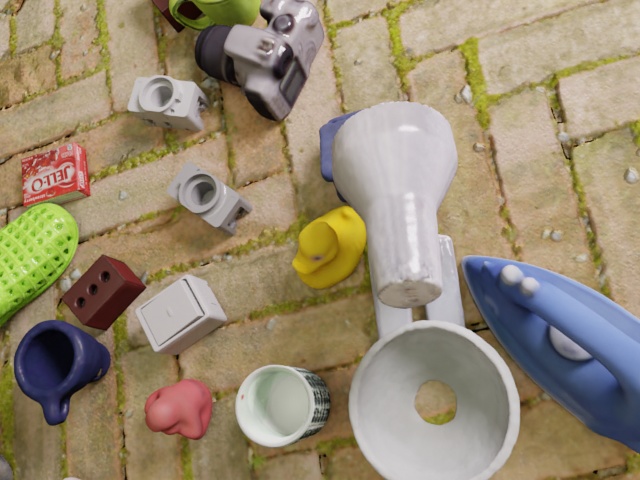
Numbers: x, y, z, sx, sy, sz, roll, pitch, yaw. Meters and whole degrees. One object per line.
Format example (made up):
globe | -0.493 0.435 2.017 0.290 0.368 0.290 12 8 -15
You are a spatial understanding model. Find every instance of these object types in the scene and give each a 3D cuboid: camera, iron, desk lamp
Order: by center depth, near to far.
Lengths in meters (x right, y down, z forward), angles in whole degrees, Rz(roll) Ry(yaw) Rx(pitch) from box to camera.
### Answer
iron | 0.238 0.086 0.547 0.257 0.142 0.119 39 88 19
desk lamp | 0.087 -0.002 0.567 0.117 0.214 0.203 -10 74 11
camera | -0.085 -0.246 0.728 0.136 0.101 0.143 23 83 18

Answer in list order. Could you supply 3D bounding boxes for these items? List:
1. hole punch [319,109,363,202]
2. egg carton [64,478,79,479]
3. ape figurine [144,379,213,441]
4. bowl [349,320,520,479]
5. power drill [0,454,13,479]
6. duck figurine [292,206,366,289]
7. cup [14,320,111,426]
hole punch | 0.050 -0.108 0.667 0.108 0.091 0.101 -13 74 10
egg carton | -0.283 0.353 0.645 0.107 0.069 0.150 15 80 17
ape figurine | -0.164 0.194 0.644 0.076 0.092 0.077 -46 71 0
bowl | 0.117 0.171 0.591 0.167 0.075 0.167 -3 76 13
power drill | -0.454 0.288 0.629 0.075 0.209 0.230 31 85 19
duck figurine | 0.006 0.002 0.653 0.077 0.086 0.104 35 87 19
cup | -0.294 0.158 0.683 0.091 0.095 0.118 -13 74 10
